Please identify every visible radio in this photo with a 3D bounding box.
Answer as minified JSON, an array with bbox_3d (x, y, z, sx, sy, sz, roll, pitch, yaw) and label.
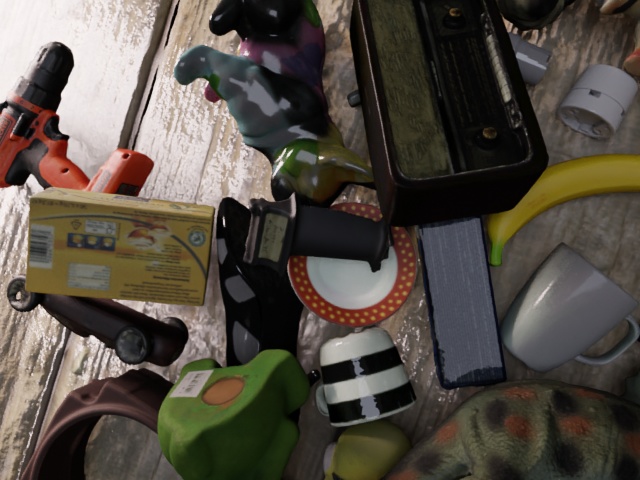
[{"bbox_3d":[0.105,-0.131,0.477,0.131,0.073,0.229,-5,68,-5],"label":"radio"}]

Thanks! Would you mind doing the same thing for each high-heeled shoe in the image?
[{"bbox_3d":[-0.078,0.088,0.567,0.145,0.086,0.249,-45,60,37],"label":"high-heeled shoe"}]

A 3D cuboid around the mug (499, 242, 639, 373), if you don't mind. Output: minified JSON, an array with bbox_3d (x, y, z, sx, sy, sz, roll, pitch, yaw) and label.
[{"bbox_3d":[0.226,0.074,0.494,0.109,0.081,0.107,39,106,-9],"label":"mug"}]

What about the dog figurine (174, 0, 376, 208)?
[{"bbox_3d":[-0.016,-0.136,0.533,0.219,0.108,0.191,38,92,6],"label":"dog figurine"}]

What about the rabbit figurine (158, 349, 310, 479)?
[{"bbox_3d":[-0.058,0.200,0.449,0.121,0.159,0.170,-13,109,9],"label":"rabbit figurine"}]

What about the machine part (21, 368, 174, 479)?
[{"bbox_3d":[-0.196,0.255,0.561,0.201,0.087,0.201,30,92,11],"label":"machine part"}]

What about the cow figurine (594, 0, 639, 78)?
[{"bbox_3d":[0.319,-0.198,0.465,0.195,0.085,0.127,30,69,-4],"label":"cow figurine"}]

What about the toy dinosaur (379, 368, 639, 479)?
[{"bbox_3d":[0.190,0.177,0.426,0.405,0.131,0.192,7,53,3],"label":"toy dinosaur"}]

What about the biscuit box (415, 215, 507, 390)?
[{"bbox_3d":[0.130,0.037,0.517,0.063,0.059,0.202,-8,86,10],"label":"biscuit box"}]

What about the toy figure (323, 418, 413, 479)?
[{"bbox_3d":[0.069,0.254,0.504,0.089,0.082,0.180,-23,90,22],"label":"toy figure"}]

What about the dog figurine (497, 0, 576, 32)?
[{"bbox_3d":[0.190,-0.313,0.509,0.173,0.121,0.190,46,118,42],"label":"dog figurine"}]

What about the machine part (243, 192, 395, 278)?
[{"bbox_3d":[-0.001,-0.002,0.510,0.139,0.039,0.084,4,119,-9],"label":"machine part"}]

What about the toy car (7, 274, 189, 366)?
[{"bbox_3d":[-0.237,0.083,0.573,0.202,0.089,0.053,20,96,12],"label":"toy car"}]

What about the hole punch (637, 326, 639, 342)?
[{"bbox_3d":[0.359,0.065,0.467,0.142,0.092,0.116,30,66,13],"label":"hole punch"}]

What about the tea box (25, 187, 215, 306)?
[{"bbox_3d":[-0.196,0.006,0.544,0.170,0.068,0.098,8,101,-12],"label":"tea box"}]

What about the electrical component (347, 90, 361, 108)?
[{"bbox_3d":[0.078,-0.149,0.554,0.094,0.021,0.063,-24,84,8],"label":"electrical component"}]
